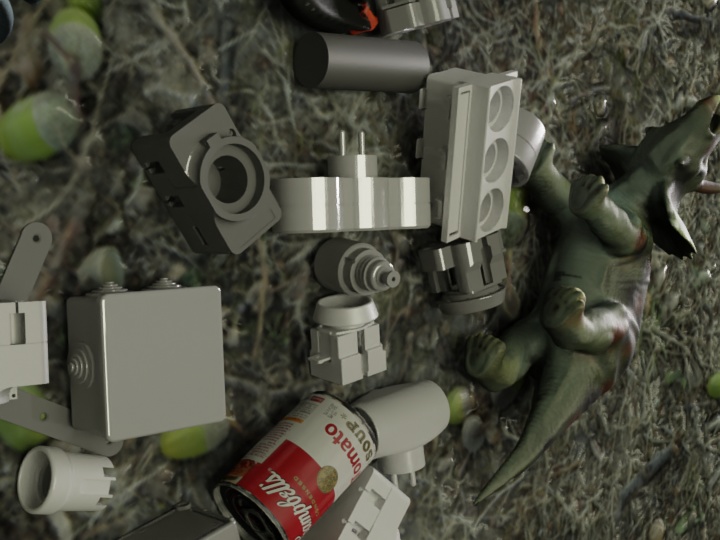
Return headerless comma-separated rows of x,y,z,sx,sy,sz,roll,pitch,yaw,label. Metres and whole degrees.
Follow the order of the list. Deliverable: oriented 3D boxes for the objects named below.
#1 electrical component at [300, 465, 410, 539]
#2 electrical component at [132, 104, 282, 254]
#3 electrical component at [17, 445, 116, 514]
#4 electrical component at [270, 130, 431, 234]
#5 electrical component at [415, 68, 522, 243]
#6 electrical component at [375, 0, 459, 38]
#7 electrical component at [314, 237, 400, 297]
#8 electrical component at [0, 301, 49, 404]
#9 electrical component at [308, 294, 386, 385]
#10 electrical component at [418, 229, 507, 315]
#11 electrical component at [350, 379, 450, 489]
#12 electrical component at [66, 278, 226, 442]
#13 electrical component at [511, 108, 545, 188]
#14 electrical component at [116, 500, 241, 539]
-0.008,0.195,0.797,0.055,0.050,0.089,45,63,-32,electrical component
-0.098,-0.059,0.708,0.050,0.056,0.089,-44,118,-32,electrical component
-0.178,0.129,0.655,0.046,0.040,0.040,16,81,-46,electrical component
-0.005,-0.066,0.791,0.138,0.052,0.073,-4,94,-41,electrical component
0.082,-0.092,0.839,0.079,0.063,0.121,-24,125,-45,electrical component
0.039,-0.213,0.820,0.078,0.058,0.057,-33,110,-61,electrical component
0.000,0.000,0.783,0.040,0.078,0.040,-9,105,-36,electrical component
-0.225,0.047,0.599,0.089,0.050,0.055,-2,90,-38,electrical component
-0.010,0.049,0.796,0.066,0.048,0.055,-15,109,-40,electrical component
0.086,0.002,0.871,0.078,0.058,0.057,-19,101,-39,electrical component
0.030,0.133,0.833,0.077,0.044,0.079,-14,101,-40,electrical component
-0.136,0.056,0.679,0.100,0.048,0.099,-4,93,-44,electrical component
0.124,-0.104,0.903,0.055,0.055,0.047,45,60,-33,electrical component
-0.116,0.196,0.695,0.096,0.062,0.061,-23,106,-39,electrical component
